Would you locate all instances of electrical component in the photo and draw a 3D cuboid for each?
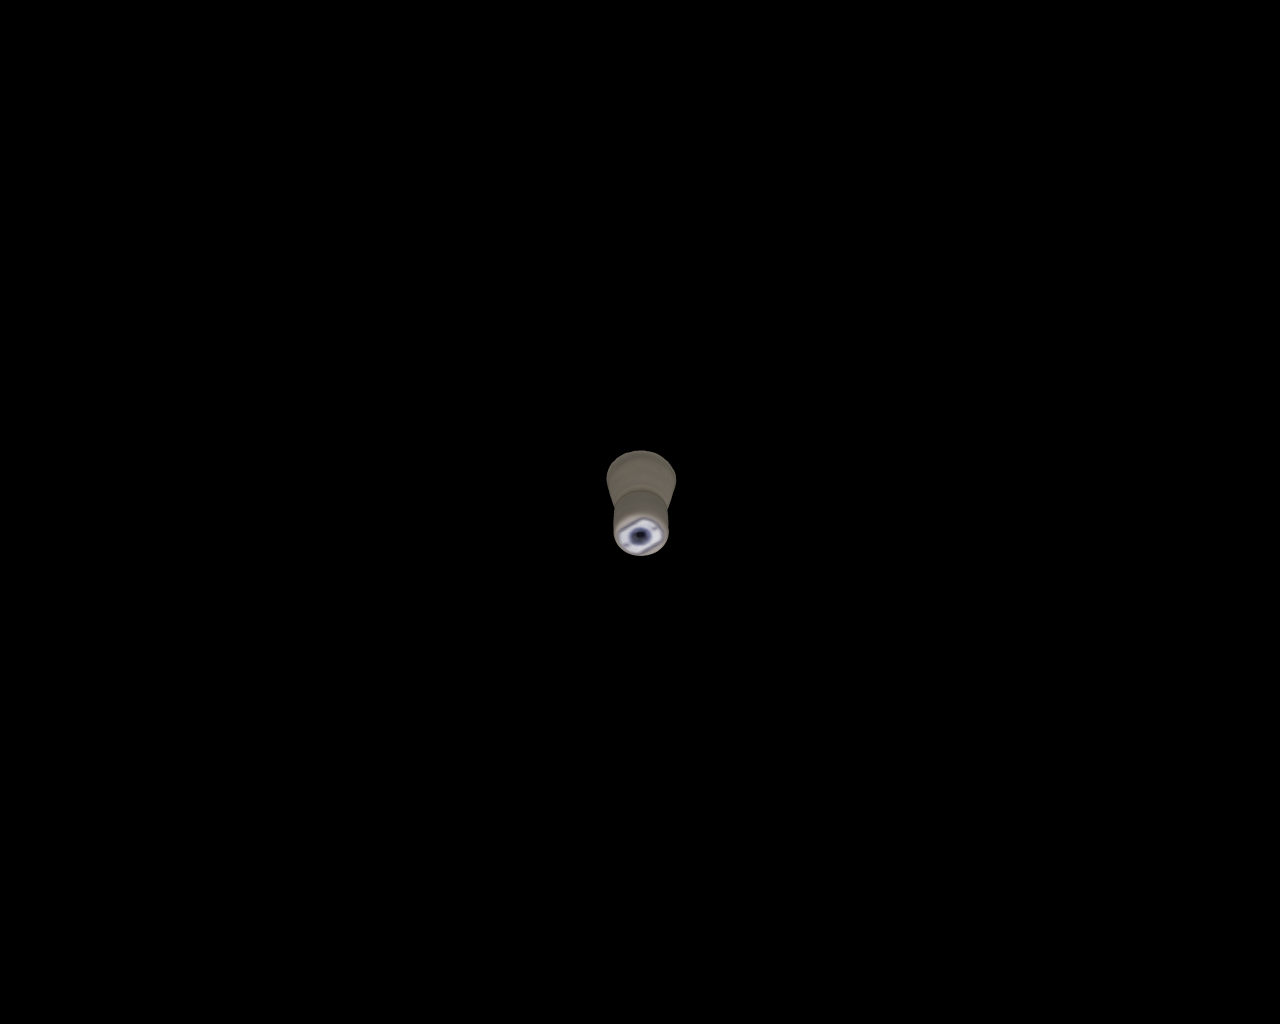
[{"bbox_3d":[0.001,-0.003,0.650,0.044,0.044,0.065,0,35,0],"label":"electrical component"}]
